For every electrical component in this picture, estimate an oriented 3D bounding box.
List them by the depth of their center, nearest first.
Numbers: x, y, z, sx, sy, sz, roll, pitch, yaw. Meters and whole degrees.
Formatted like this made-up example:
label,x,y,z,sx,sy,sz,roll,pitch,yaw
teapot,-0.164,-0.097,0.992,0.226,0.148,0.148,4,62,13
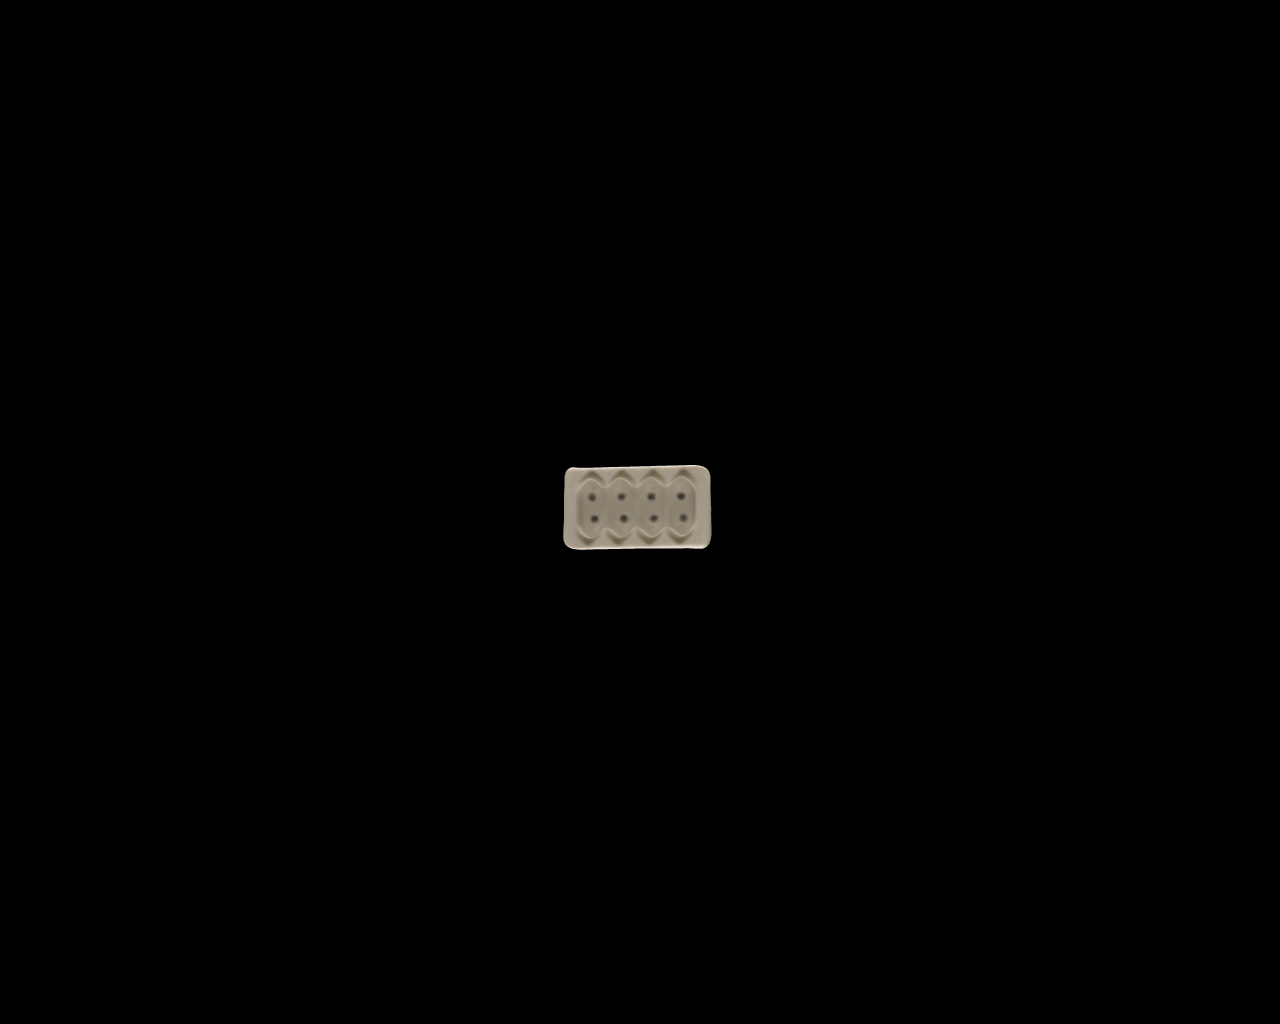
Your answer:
label,x,y,z,sx,sy,sz,roll,pitch,yaw
electrical component,0.001,-0.003,0.650,0.083,0.047,0.076,0,0,4
